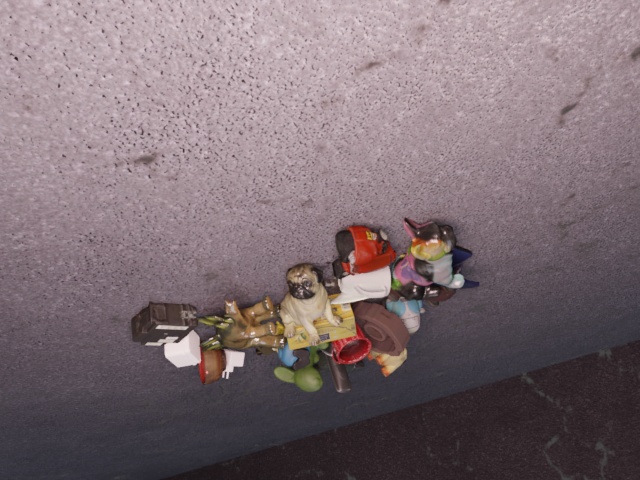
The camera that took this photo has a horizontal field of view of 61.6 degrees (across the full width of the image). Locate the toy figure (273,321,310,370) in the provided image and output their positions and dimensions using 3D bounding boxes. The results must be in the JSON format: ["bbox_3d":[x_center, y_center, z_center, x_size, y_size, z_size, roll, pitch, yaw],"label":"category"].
[{"bbox_3d":[-0.073,0.276,1.389,0.089,0.082,0.180,27,179,-28],"label":"toy figure"}]

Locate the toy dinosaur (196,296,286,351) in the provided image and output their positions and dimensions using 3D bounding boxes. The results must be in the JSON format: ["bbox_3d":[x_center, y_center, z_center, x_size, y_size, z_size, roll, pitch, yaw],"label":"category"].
[{"bbox_3d":[-0.186,0.215,1.288,0.199,0.105,0.470,-6,158,1],"label":"toy dinosaur"}]

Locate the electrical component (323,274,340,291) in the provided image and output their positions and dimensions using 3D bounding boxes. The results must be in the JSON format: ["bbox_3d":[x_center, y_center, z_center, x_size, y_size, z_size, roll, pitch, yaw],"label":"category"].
[{"bbox_3d":[0.054,0.096,1.254,0.094,0.021,0.063,11,144,-39],"label":"electrical component"}]

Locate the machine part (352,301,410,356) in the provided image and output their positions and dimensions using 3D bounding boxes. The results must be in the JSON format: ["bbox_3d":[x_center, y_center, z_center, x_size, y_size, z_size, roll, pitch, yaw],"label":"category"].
[{"bbox_3d":[0.151,0.232,1.414,0.056,0.179,0.179,-52,168,-28],"label":"machine part"}]

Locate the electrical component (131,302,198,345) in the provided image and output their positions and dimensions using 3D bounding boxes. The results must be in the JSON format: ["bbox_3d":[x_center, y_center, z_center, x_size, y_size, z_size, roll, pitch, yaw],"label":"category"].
[{"bbox_3d":[-0.354,0.190,1.204,0.115,0.058,0.134,14,142,-39],"label":"electrical component"}]

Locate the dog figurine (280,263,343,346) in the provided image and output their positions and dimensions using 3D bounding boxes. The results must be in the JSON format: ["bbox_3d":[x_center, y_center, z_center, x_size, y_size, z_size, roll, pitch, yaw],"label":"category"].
[{"bbox_3d":[-0.048,0.119,1.205,0.173,0.121,0.190,8,129,38],"label":"dog figurine"}]

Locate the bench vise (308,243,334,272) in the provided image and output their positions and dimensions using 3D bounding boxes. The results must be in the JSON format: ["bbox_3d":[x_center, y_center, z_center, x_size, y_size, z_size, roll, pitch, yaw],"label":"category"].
[{"bbox_3d":[-0.005,0.000,1.361,0.241,0.223,0.129,17,161,-8],"label":"bench vise"}]

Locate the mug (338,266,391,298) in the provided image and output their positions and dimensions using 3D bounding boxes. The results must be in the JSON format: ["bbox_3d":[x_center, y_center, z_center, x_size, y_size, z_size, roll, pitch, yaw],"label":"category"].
[{"bbox_3d":[0.097,0.094,1.185,0.107,0.110,0.080,-2,125,-7],"label":"mug"}]

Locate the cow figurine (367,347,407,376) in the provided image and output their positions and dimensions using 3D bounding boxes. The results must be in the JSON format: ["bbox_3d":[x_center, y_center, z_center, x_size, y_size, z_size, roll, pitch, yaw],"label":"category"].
[{"bbox_3d":[0.187,0.296,1.549,0.127,0.195,0.085,-27,112,-11],"label":"cow figurine"}]

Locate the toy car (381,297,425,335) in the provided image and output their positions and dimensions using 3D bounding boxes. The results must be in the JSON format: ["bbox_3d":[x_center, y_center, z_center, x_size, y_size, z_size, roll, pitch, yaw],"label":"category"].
[{"bbox_3d":[0.224,0.211,1.464,0.109,0.103,0.161,-9,150,-8],"label":"toy car"}]

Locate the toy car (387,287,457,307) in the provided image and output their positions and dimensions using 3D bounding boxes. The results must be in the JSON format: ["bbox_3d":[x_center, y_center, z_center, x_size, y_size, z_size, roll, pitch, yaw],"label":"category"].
[{"bbox_3d":[0.260,0.124,1.370,0.202,0.053,0.089,9,134,-30],"label":"toy car"}]

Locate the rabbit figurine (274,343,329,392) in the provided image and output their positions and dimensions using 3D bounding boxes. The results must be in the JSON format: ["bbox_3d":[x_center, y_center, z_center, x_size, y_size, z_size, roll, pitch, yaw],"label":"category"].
[{"bbox_3d":[-0.054,0.348,1.516,0.159,0.170,0.121,-29,149,24],"label":"rabbit figurine"}]

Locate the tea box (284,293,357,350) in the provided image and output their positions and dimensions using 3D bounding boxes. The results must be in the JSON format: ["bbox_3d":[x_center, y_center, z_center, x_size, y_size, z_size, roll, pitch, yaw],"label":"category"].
[{"bbox_3d":[-0.004,0.198,1.321,0.170,0.098,0.068,-11,126,-3],"label":"tea box"}]

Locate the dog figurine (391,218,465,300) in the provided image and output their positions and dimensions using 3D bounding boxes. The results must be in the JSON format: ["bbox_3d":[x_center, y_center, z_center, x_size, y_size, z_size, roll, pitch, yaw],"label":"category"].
[{"bbox_3d":[0.208,0.039,1.135,0.192,0.108,0.219,-23,147,22],"label":"dog figurine"}]

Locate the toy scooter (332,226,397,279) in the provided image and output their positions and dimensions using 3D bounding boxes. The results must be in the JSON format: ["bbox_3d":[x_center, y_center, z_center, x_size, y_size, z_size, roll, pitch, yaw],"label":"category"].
[{"bbox_3d":[0.096,0.023,1.082,0.135,0.075,0.183,-10,156,-7],"label":"toy scooter"}]

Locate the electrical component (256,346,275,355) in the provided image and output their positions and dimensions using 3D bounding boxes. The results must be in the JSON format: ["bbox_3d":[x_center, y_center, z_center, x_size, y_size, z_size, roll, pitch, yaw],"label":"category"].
[{"bbox_3d":[-0.147,0.287,1.501,0.102,0.045,0.078,-33,119,28],"label":"electrical component"}]

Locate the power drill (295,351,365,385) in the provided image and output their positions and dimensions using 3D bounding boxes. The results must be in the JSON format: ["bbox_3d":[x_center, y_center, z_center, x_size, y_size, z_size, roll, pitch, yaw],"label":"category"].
[{"bbox_3d":[0.022,0.444,1.832,0.207,0.086,0.231,-21,151,22],"label":"power drill"}]

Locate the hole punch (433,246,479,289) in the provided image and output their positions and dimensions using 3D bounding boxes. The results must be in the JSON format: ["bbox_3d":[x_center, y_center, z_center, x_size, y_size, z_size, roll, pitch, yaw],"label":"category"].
[{"bbox_3d":[0.303,0.080,1.273,0.116,0.092,0.142,-31,152,36],"label":"hole punch"}]

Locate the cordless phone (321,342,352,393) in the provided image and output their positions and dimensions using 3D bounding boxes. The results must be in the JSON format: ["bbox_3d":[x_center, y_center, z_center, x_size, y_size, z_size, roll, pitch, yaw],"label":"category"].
[{"bbox_3d":[0.085,0.356,1.583,0.146,0.184,0.088,5,142,-32],"label":"cordless phone"}]
